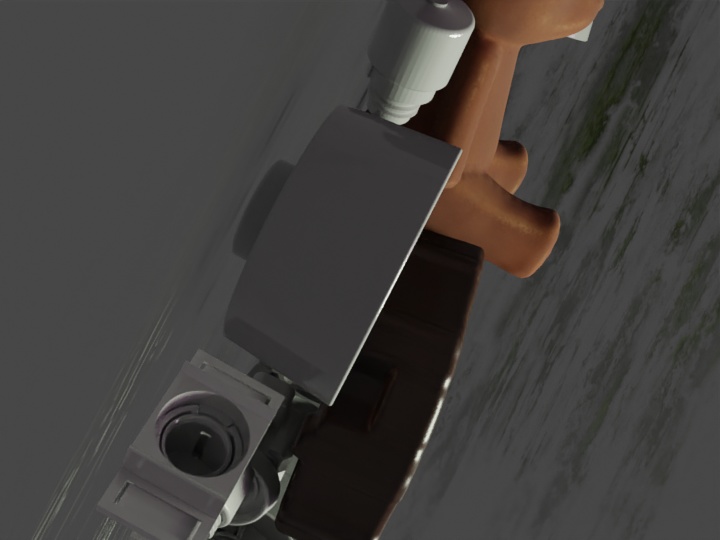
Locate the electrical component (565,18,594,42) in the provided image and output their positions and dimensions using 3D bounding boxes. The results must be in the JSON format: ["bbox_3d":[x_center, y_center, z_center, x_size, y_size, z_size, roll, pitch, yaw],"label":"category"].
[{"bbox_3d":[0.138,-0.226,0.839,0.108,0.108,0.060,-57,168,-71],"label":"electrical component"}]

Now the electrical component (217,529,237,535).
[{"bbox_3d":[-0.118,0.225,0.824,0.089,0.062,0.150,-64,178,35],"label":"electrical component"}]

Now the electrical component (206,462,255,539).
[{"bbox_3d":[-0.082,0.112,0.524,0.062,0.043,0.043,-60,177,-37],"label":"electrical component"}]

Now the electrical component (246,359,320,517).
[{"bbox_3d":[-0.045,0.109,0.740,0.061,0.089,0.150,-63,178,11],"label":"electrical component"}]

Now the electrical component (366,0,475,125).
[{"bbox_3d":[0.022,-0.094,0.492,0.078,0.040,0.040,-64,177,41],"label":"electrical component"}]

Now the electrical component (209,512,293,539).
[{"bbox_3d":[-0.090,0.197,0.669,0.099,0.099,0.064,-62,-176,-26],"label":"electrical component"}]

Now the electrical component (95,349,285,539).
[{"bbox_3d":[-0.069,0.078,0.432,0.081,0.042,0.063,-60,-179,-40],"label":"electrical component"}]

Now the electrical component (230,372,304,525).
[{"bbox_3d":[-0.067,0.104,0.603,0.057,0.058,0.078,-65,-179,-57],"label":"electrical component"}]

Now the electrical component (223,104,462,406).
[{"bbox_3d":[-0.013,-0.011,0.405,0.108,0.060,0.108,-63,178,-4],"label":"electrical component"}]
